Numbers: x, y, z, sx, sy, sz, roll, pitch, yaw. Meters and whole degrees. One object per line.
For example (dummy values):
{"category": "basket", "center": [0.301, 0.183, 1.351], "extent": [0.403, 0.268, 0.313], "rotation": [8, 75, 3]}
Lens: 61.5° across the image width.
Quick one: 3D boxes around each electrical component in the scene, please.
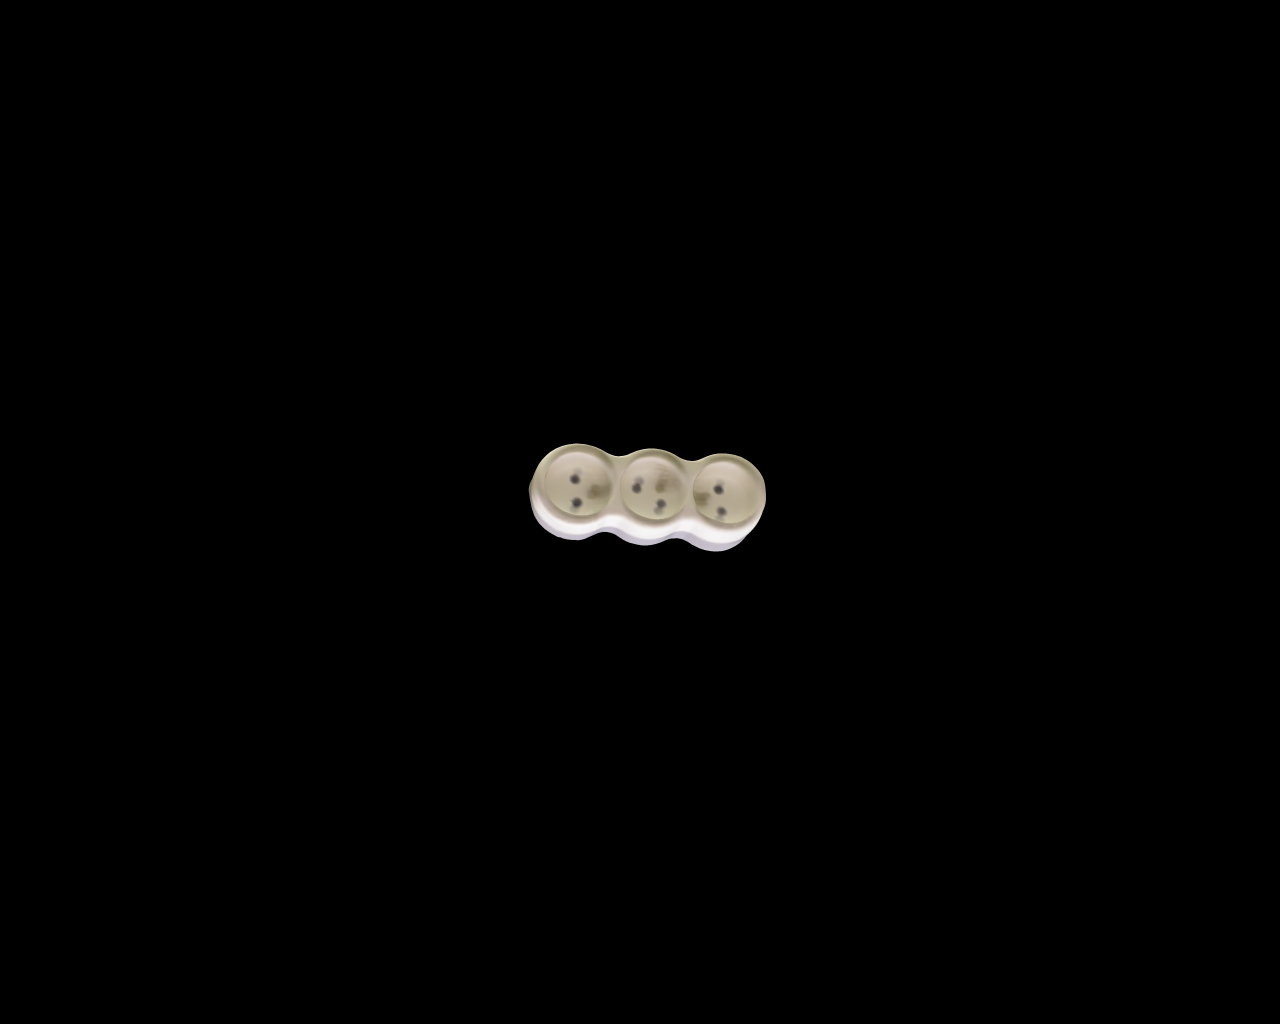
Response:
{"category": "electrical component", "center": [0.001, -0.003, 0.650], "extent": [0.138, 0.052, 0.073], "rotation": [4, -19, -12]}
